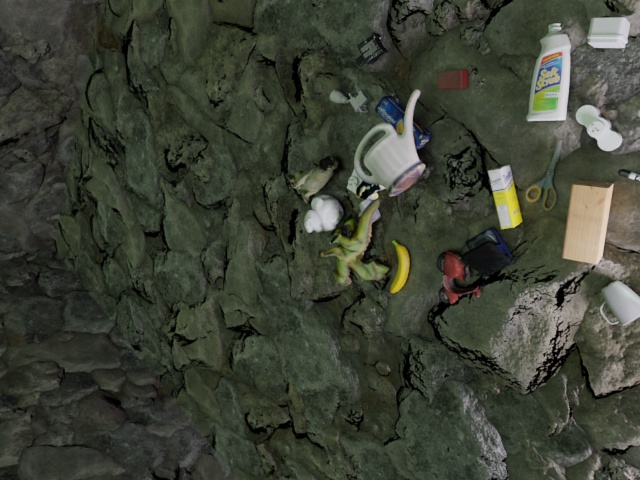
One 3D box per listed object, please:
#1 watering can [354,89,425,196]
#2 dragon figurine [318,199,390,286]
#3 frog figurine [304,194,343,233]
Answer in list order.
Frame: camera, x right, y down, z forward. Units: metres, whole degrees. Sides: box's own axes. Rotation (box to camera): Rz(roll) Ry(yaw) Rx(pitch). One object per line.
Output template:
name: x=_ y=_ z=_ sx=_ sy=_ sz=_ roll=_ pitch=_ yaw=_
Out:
watering can: x=0.246 y=-0.285 z=1.623 sx=0.226 sy=0.105 sz=0.341 roll=54 pitch=128 yaw=12
dragon figurine: x=0.153 y=0.041 z=1.856 sx=0.242 sy=0.125 sz=0.403 roll=43 pitch=132 yaw=-7
frog figurine: x=0.006 y=-0.095 z=1.890 sx=0.121 sy=0.161 sz=0.137 roll=-18 pitch=91 yaw=38
